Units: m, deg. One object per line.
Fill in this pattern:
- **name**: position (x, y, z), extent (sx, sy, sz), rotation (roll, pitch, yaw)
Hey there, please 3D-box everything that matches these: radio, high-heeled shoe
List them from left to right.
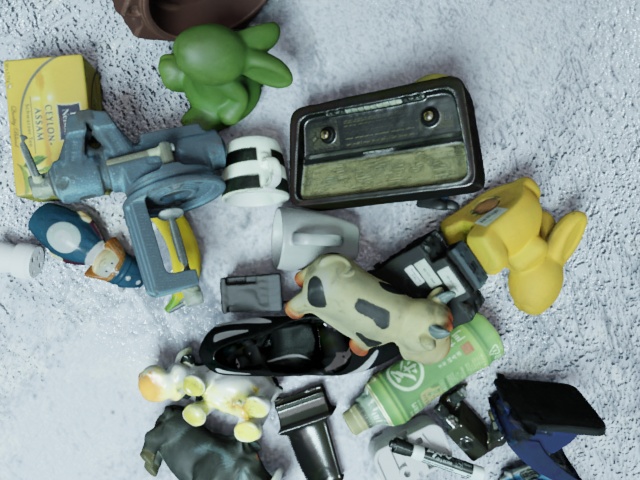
- **high-heeled shoe**: position (-0.015, 0.129, 0.647), extent (0.249, 0.145, 0.086), rotation (0, 85, -2)
- **radio**: position (0.077, -0.111, 0.659), extent (0.230, 0.073, 0.131), rotation (-5, 85, 23)

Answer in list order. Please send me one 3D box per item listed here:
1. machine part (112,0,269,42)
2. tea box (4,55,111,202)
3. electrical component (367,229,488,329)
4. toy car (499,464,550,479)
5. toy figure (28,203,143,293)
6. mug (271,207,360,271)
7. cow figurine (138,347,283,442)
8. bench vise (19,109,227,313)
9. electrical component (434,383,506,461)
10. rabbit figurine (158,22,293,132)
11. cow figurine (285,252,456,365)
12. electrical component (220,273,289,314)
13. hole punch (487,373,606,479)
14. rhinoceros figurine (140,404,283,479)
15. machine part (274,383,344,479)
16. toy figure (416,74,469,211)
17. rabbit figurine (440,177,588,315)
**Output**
- **machine part**: position (-0.136, -0.323, 0.621), extent (0.201, 0.201, 0.087), rotation (-36, 81, 39)
- **tea box**: position (-0.329, -0.138, 0.678), extent (0.098, 0.068, 0.169), rotation (-8, 86, -5)
- **electrical component**: position (0.138, 0.057, 0.674), extent (0.115, 0.134, 0.058), rotation (55, 41, -3)
- **toy car**: position (0.296, 0.371, 0.681), extent (0.109, 0.103, 0.161), rotation (-15, 90, -6)
- **toy figure**: position (-0.291, 0.014, 0.679), extent (0.154, 0.058, 0.064), rotation (34, 118, -3)
- **mug**: position (-0.001, -0.002, 0.682), extent (0.107, 0.109, 0.080), rotation (1, 83, -17)
- **cow figurine**: position (-0.133, 0.178, 0.668), extent (0.167, 0.098, 0.068), rotation (16, 110, 7)
- **bench vise**: position (-0.198, -0.034, 0.607), extent (0.223, 0.129, 0.240), rotation (-14, 80, -32)
- **electrical component**: position (0.196, 0.236, 0.701), extent (0.045, 0.078, 0.102), rotation (-43, 85, 18)
- **rabbit figurine**: position (-0.115, -0.198, 0.647), extent (0.159, 0.170, 0.121), rotation (-15, 89, -5)
- **cow figurine**: position (0.070, 0.080, 0.627), extent (0.195, 0.127, 0.085), rotation (32, 51, -10)
- **electrical component**: position (-0.065, 0.066, 0.684), extent (0.119, 0.075, 0.047), rotation (-4, 88, -1)
- **hole punch**: position (0.275, 0.238, 0.678), extent (0.116, 0.142, 0.092), rotation (8, 108, 2)
- **rhinoceros figurine**: position (-0.128, 0.278, 0.658), extent (0.190, 0.073, 0.112), rotation (30, 51, 12)
- **machine part**: position (-0.007, 0.261, 0.696), extent (0.084, 0.039, 0.138), rotation (-15, 86, -10)
- **toy figure**: position (0.152, -0.129, 0.710), extent (0.089, 0.082, 0.180), rotation (6, 92, 15)
- **rabbit figurine**: position (0.265, 0.014, 0.710), extent (0.162, 0.122, 0.173), rotation (-37, 104, -15)
